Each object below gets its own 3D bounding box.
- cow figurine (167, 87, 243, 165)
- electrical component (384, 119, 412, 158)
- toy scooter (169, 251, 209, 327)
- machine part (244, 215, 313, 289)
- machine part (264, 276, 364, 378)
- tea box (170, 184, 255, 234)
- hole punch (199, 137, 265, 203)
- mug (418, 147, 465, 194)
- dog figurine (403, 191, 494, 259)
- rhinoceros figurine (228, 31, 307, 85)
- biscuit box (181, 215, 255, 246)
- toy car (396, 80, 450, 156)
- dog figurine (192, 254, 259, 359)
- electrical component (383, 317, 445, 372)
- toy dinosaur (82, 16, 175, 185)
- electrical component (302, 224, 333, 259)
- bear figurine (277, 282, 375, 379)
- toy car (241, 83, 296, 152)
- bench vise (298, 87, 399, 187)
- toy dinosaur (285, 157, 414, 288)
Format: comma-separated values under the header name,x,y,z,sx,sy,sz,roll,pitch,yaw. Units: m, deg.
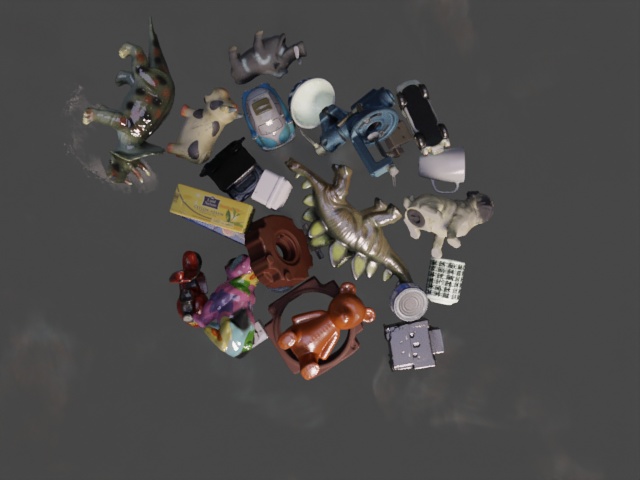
name,x,y,z,sx,sy,sz,roll,pitch,yaw
cow figurine,-0.268,-0.273,1.282,0.127,0.085,0.195,22,87,8
electrical component,0.173,-0.249,1.293,0.078,0.045,0.102,-34,91,-28
toy scooter,-0.305,0.117,1.249,0.075,0.135,0.183,-6,90,2
machine part,-0.090,0.025,1.219,0.056,0.179,0.179,-28,88,35
machine part,-0.014,0.203,1.266,0.201,0.087,0.201,-33,88,-1
tea box,-0.239,-0.068,1.210,0.170,0.098,0.068,16,88,-1
hole punch,-0.199,-0.160,1.286,0.142,0.092,0.116,-42,59,3
mug,0.287,-0.165,1.275,0.107,0.081,0.109,1,98,12
dog figurine,0.299,-0.076,1.244,0.190,0.121,0.172,-43,100,-30
rhinoceros figurine,-0.127,-0.436,1.287,0.190,0.073,0.112,-21,87,1
biscuit box,-0.226,-0.040,1.287,0.203,0.059,0.062,24,90,2
toy car,0.241,-0.288,1.267,0.073,0.056,0.202,-21,72,3
dog figurine,-0.175,0.133,1.218,0.192,0.108,0.219,35,86,39
electrical component,0.223,0.244,1.274,0.134,0.058,0.114,-11,91,2
toy dinosaur,-0.418,-0.325,1.275,0.192,0.131,0.404,26,85,-11
electrical component,-0.003,-0.004,1.301,0.063,0.021,0.094,-29,88,0
bear figurine,0.020,0.189,1.162,0.196,0.132,0.120,-34,95,6
toy car,-0.126,-0.298,1.270,0.109,0.103,0.161,-22,90,0
bench vise,0.095,-0.227,1.219,0.224,0.128,0.241,-30,63,7
toy dinosaur,0.090,-0.018,1.257,0.471,0.105,0.198,40,91,-6
